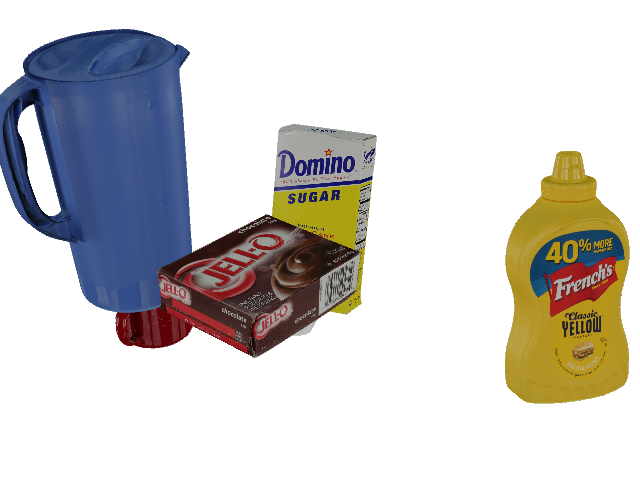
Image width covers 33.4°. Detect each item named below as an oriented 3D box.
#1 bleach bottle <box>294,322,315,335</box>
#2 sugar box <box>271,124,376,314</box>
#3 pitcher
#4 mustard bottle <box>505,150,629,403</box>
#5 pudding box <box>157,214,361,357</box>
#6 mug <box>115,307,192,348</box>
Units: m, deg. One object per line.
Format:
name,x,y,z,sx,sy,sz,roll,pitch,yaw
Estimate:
bleach bottle,-0.017,0.017,1.303,0.103,0.068,0.250,6,33,17
sugar box,-0.001,-0.022,1.060,0.093,0.176,0.048,9,16,21
pitcher,-0.189,-0.057,0.961,0.149,0.243,0.145,0,29,5
mustard bottle,0.191,0.026,0.823,0.096,0.192,0.058,-7,15,-12
pudding box,-0.041,0.028,0.732,0.090,0.039,0.113,23,33,33
mug,-0.185,0.069,1.149,0.093,0.081,0.117,9,33,16
